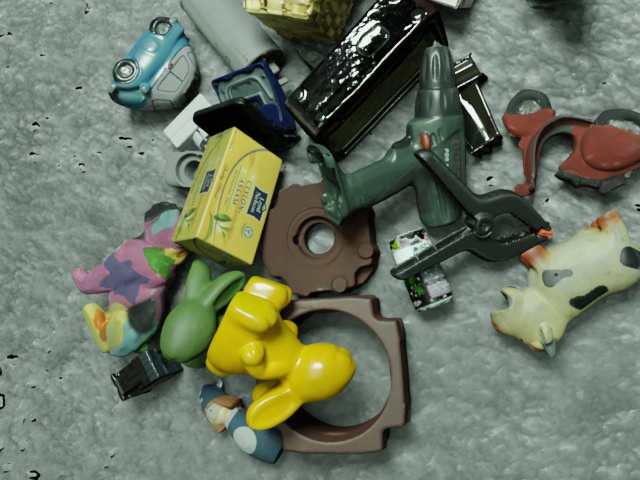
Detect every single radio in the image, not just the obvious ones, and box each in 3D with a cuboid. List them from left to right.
[{"bbox_3d":[0.064,-0.221,0.724,0.229,0.131,0.073,-47,73,7],"label":"radio"}]

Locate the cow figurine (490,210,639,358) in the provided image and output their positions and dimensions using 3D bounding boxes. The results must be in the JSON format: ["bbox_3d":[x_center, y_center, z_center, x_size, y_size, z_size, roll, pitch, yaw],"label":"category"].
[{"bbox_3d":[0.304,0.062,0.666,0.195,0.085,0.127,-29,73,10],"label":"cow figurine"}]

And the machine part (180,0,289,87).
[{"bbox_3d":[-0.134,-0.316,0.814,0.079,0.079,0.243,-39,78,9],"label":"machine part"}]

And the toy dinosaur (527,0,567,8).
[{"bbox_3d":[0.343,-0.462,0.682,0.192,0.131,0.404,10,82,15],"label":"toy dinosaur"}]

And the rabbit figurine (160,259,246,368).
[{"bbox_3d":[-0.147,0.114,0.736,0.121,0.170,0.159,14,90,15],"label":"rabbit figurine"}]

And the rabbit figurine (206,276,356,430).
[{"bbox_3d":[-0.046,0.148,0.652,0.173,0.122,0.162,23,95,-3],"label":"rabbit figurine"}]

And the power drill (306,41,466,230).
[{"bbox_3d":[0.091,-0.114,0.685,0.207,0.086,0.231,-21,109,-19],"label":"power drill"}]

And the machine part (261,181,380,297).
[{"bbox_3d":[-0.002,-0.002,0.765,0.180,0.056,0.179,-2,84,16],"label":"machine part"}]

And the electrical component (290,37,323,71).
[{"bbox_3d":[-0.003,-0.254,0.780,0.094,0.063,0.021,45,98,13],"label":"electrical component"}]

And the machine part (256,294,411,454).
[{"bbox_3d":[0.018,0.178,0.731,0.202,0.087,0.201,-6,84,16],"label":"machine part"}]

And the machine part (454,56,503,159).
[{"bbox_3d":[0.203,-0.180,0.733,0.084,0.039,0.139,-22,79,7],"label":"machine part"}]

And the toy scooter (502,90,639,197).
[{"bbox_3d":[0.313,-0.106,0.679,0.184,0.075,0.135,20,91,19],"label":"toy scooter"}]

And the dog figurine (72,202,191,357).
[{"bbox_3d":[-0.243,0.052,0.803,0.219,0.108,0.191,-26,79,9],"label":"dog figurine"}]

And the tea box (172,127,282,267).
[{"bbox_3d":[-0.126,-0.057,0.749,0.068,0.098,0.169,-9,61,45],"label":"tea box"}]

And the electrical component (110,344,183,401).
[{"bbox_3d":[-0.244,0.187,0.808,0.119,0.075,0.048,-33,79,7],"label":"electrical component"}]

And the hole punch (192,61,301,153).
[{"bbox_3d":[-0.102,-0.183,0.773,0.142,0.115,0.092,-9,55,33],"label":"hole punch"}]

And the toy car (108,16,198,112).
[{"bbox_3d":[-0.244,-0.257,0.836,0.103,0.109,0.161,38,84,-7],"label":"toy car"}]

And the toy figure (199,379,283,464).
[{"bbox_3d":[-0.117,0.260,0.776,0.155,0.057,0.064,29,79,17],"label":"toy figure"}]
